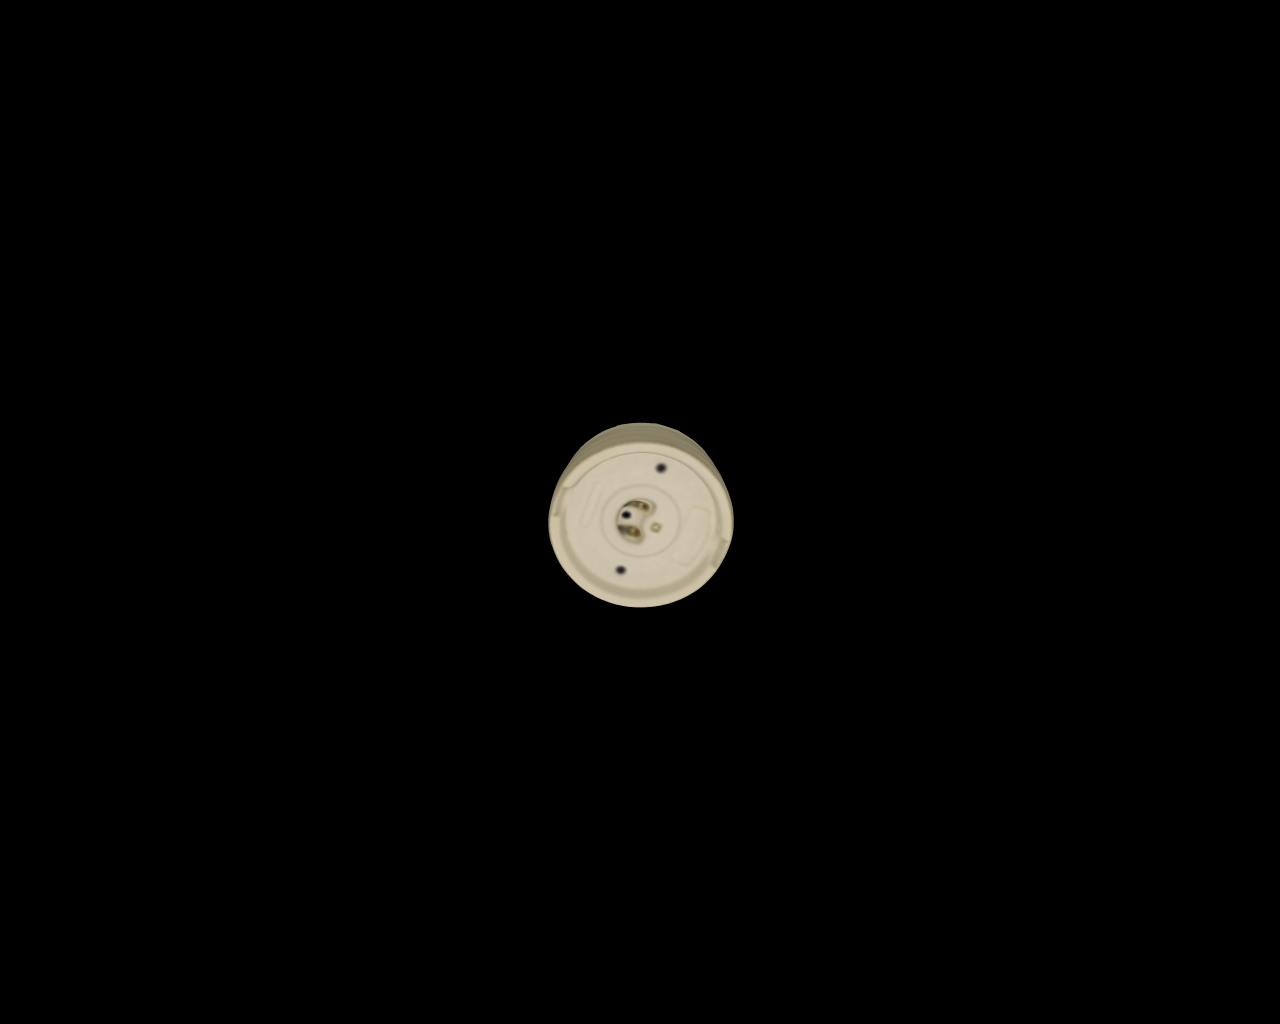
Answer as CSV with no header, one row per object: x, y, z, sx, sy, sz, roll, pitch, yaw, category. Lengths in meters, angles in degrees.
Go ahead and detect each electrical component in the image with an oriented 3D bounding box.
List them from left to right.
0.001,-0.003,0.650,0.108,0.108,0.060,0,24,0,electrical component
